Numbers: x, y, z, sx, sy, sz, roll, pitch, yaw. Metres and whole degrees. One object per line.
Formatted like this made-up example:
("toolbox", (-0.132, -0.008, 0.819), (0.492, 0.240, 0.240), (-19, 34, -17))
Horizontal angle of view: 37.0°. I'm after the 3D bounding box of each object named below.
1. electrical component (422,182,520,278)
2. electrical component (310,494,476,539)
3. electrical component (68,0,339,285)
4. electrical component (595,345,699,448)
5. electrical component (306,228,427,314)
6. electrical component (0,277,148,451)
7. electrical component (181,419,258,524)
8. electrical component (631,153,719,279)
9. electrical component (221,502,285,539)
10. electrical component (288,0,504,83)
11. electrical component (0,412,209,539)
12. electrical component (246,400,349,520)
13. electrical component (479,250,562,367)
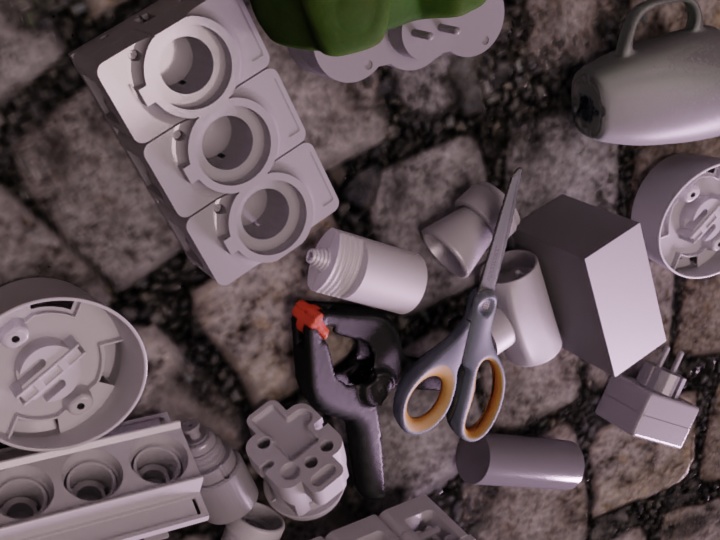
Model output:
("electrical component", (0.078, -0.029, 0.748), (0.055, 0.045, 0.045), (-42, 123, -12))
("electrical component", (-0.002, 0.226, 0.762), (0.150, 0.062, 0.089), (-11, 128, -40))
("electrical component", (-0.085, -0.078, 0.622), (0.089, 0.062, 0.150), (-36, 122, -16))
("electrical component", (0.247, 0.100, 0.895), (0.066, 0.047, 0.076), (19, 97, -35))
("electrical component", (0.000, 0.000, 0.713), (0.081, 0.043, 0.043), (16, 99, -34))
("electrical component", (-0.178, 0.054, 0.612), (0.099, 0.064, 0.099), (-11, 112, -28))
("electrical component", (-0.096, 0.130, 0.704), (0.040, 0.040, 0.078), (-32, 121, -18))
("electrical component", (0.265, -0.043, 0.844), (0.099, 0.064, 0.099), (-11, 113, -28))
("electrical component", (-0.078, 0.187, 0.737), (0.040, 0.040, 0.046), (14, 105, -34))
("electrical component", (0.032, -0.148, 0.659), (0.138, 0.074, 0.052), (-17, 115, -25))
("electrical component", (-0.164, 0.139, 0.648), (0.121, 0.078, 0.063), (-10, 141, -28))
("electrical component", (-0.040, 0.132, 0.722), (0.058, 0.078, 0.057), (-36, 144, -21))
("electrical component", (0.104, 0.037, 0.788), (0.079, 0.044, 0.077), (-32, 121, -18))
